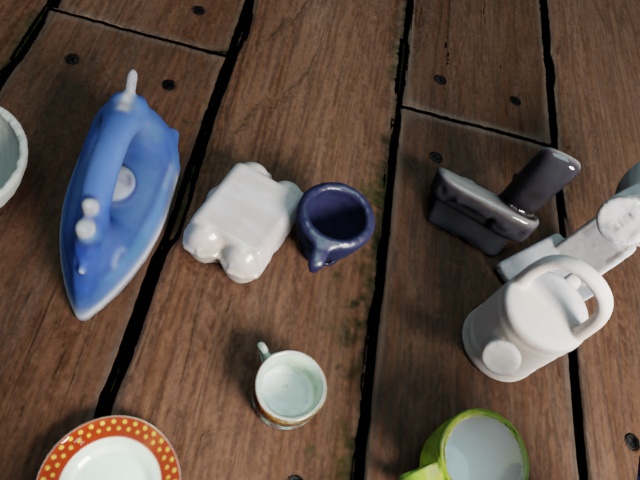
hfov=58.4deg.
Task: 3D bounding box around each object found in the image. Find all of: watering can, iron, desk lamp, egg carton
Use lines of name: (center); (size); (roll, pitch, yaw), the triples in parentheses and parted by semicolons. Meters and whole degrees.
watering can: (0.240, 0.088, 0.632); (0.101, 0.194, 0.173); (28, 58, 3)
iron: (-0.228, -0.055, 0.624); (0.119, 0.141, 0.258); (10, 59, -8)
desk lamp: (0.363, -0.004, 0.707); (0.204, 0.213, 0.118); (-23, 68, -25)
egg carton: (-0.088, -0.024, 0.685); (0.107, 0.069, 0.150); (29, 58, 3)

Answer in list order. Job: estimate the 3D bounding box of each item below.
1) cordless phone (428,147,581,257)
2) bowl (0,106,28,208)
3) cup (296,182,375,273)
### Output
cordless phone: (0.229, -0.074, 0.729); (0.147, 0.185, 0.094); (25, 58, 1)
bowl: (-0.405, -0.077, 0.630); (0.167, 0.074, 0.167); (7, 59, -11)
cup: (0.006, 0.002, 0.680); (0.091, 0.095, 0.118); (23, 58, -1)
